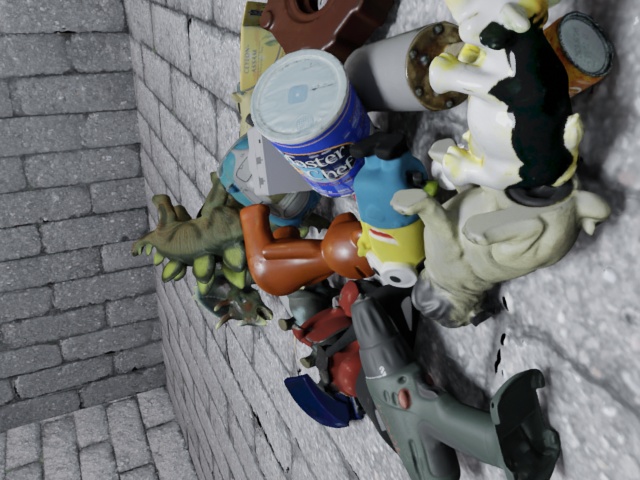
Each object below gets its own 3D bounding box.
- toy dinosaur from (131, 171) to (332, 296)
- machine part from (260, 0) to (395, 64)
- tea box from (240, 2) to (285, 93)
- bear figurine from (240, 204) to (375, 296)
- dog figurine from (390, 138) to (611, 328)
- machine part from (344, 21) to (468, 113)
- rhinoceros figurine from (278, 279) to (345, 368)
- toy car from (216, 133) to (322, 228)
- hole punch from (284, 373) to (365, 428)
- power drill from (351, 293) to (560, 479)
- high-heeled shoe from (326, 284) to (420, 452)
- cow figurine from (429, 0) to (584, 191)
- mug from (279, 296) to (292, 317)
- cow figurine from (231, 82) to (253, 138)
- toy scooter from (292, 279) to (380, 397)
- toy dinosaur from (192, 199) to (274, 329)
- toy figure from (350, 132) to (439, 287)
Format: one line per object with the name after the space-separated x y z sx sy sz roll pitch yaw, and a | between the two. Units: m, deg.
-0.172 -0.011 0.946 0.472 0.105 0.198 -15 67 28 | toy dinosaur
0.005 -0.294 0.639 0.180 0.056 0.179 -2 87 39 | machine part
-0.087 -0.301 0.833 0.170 0.068 0.098 -99 14 -56 | tea box
-0.001 0.002 0.718 0.196 0.120 0.132 -21 58 25 | bear figurine
0.163 0.018 0.491 0.173 0.121 0.190 25 148 43 | dog figurine
0.083 -0.169 0.548 0.243 0.079 0.079 -147 51 -68 | machine part
-0.002 0.114 0.837 0.073 0.112 0.190 -3 115 42 | rhinoceros figurine
-0.072 -0.082 0.791 0.161 0.109 0.103 42 -179 -10 | toy car
0.005 0.262 0.904 0.142 0.092 0.116 -37 70 59 | hole punch
0.126 0.164 0.558 0.207 0.086 0.231 -11 98 50 | power drill
0.112 0.174 0.703 0.248 0.145 0.086 57 177 -20 | high-heeled shoe
0.132 -0.112 0.372 0.098 0.068 0.167 20 140 40 | cow figurine
-0.034 0.083 0.930 0.109 0.081 0.107 -4 105 70 | mug
-0.111 -0.201 0.969 0.127 0.085 0.195 115 140 -61 | cow figurine
0.026 0.149 0.755 0.075 0.135 0.183 25 123 58 | toy scooter
-0.182 -0.001 1.072 0.405 0.192 0.131 69 151 20 | toy dinosaur
0.086 -0.029 0.573 0.082 0.089 0.179 -131 22 -56 | toy figure
